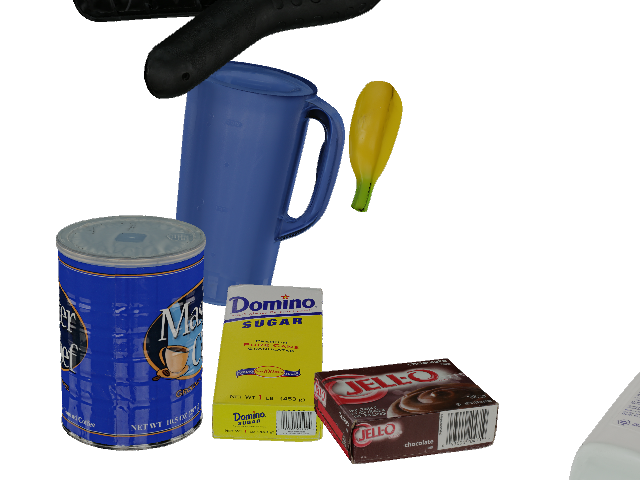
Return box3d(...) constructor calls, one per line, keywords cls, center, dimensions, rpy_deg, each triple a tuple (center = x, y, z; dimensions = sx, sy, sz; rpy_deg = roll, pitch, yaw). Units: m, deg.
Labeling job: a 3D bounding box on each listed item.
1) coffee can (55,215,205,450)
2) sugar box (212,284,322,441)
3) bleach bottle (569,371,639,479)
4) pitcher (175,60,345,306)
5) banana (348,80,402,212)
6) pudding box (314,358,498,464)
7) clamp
box3d(cls="coffee can", center=(-0.134, 0.063, 0.759), dimensions=(0.103, 0.140, 0.103), rpy_deg=(3, 17, -1))
box3d(cls="sugar box", center=(-0.044, 0.104, 0.953), dimensions=(0.093, 0.048, 0.176), rpy_deg=(3, 34, -2))
box3d(cls="bleach bottle", center=(0.241, 0.101, 0.640), dimensions=(0.103, 0.068, 0.250), rpy_deg=(18, 29, 31))
box3d(cls="pitcher", center=(-0.078, -0.056, 1.110), dimensions=(0.144, 0.243, 0.149), rpy_deg=(0, 23, -26))
box3d(cls="banana", center=(0.041, -0.094, 0.858), dimensions=(0.037, 0.070, 0.197), rpy_deg=(24, 26, -4))
box3d(cls="pudding box", center=(0.060, 0.123, 0.783), dimensions=(0.113, 0.039, 0.090), rpy_deg=(-2, 17, -18))
box3d(cls="clamp", center=(-0.029, -0.117, 0.521), dimensions=(0.171, 0.039, 0.120), rpy_deg=(-18, 44, -10))
